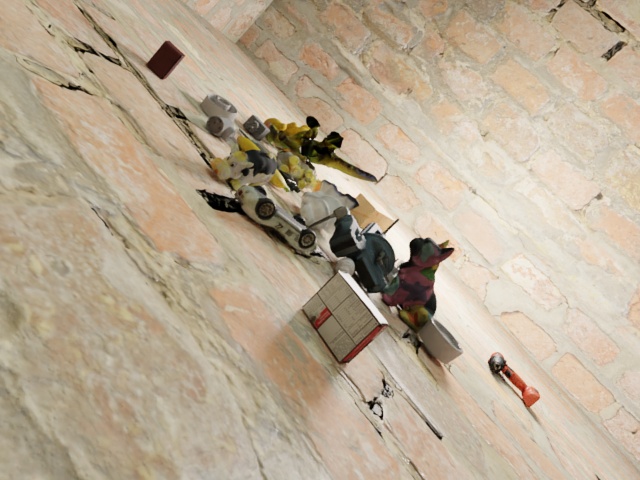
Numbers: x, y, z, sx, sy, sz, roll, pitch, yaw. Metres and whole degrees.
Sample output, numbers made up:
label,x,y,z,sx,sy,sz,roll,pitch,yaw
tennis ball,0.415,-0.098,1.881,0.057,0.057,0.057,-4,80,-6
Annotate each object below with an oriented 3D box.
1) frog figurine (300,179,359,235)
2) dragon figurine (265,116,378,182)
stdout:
label,x,y,z,sx,sy,sz,roll,pitch,yaw
frog figurine,0.004,-0.065,1.301,0.121,0.137,0.162,-34,8,47
dragon figurine,-0.015,-0.256,1.621,0.411,0.123,0.239,37,-16,5
